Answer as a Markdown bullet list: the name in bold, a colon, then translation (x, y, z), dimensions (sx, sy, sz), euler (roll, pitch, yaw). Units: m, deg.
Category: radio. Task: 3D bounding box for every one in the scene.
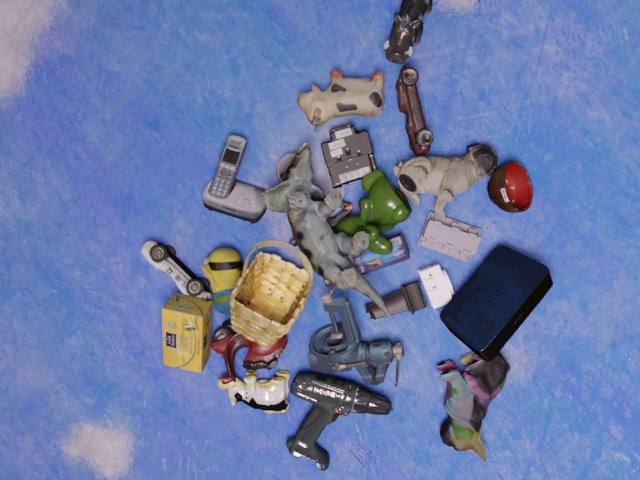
- **radio**: translation (0.375, 0.130, 1.153), dimensions (0.229, 0.073, 0.131), euler (-48, 49, -6)

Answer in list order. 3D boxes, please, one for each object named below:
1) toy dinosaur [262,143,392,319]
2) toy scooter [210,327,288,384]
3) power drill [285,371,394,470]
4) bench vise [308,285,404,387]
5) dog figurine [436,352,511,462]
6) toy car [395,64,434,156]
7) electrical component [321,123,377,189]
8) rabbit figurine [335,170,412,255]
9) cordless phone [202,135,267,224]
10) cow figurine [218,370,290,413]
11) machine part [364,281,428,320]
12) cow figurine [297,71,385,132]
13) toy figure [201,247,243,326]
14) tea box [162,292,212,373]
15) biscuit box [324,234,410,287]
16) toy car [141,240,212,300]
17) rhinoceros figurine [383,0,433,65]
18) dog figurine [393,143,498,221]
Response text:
- **toy dinosaur**: translation (0.005, -0.001, 1.142), dimensions (0.131, 0.192, 0.404), euler (-27, 93, -19)
- **toy scooter**: translation (-0.166, 0.262, 1.223), dimensions (0.184, 0.075, 0.135), euler (-4, 50, 9)
- **power drill**: translation (0.025, 0.411, 1.218), dimensions (0.232, 0.086, 0.207), euler (23, 105, 4)
- **bench vise**: translation (0.065, 0.214, 1.181), dimensions (0.224, 0.129, 0.240), euler (-3, 119, 27)
- **dog figurine**: translation (0.346, 0.368, 1.189), dimensions (0.192, 0.108, 0.219), euler (-18, 94, 3)
- **toy car**: translation (0.203, -0.285, 1.189), dimensions (0.053, 0.089, 0.202), euler (-15, 91, 1)
- **electrical component**: translation (0.066, -0.193, 1.221), dimensions (0.115, 0.058, 0.134), euler (-14, 90, 3)
- **rabbit figurine**: translation (0.116, -0.038, 1.179), dimensions (0.170, 0.159, 0.121), euler (-38, 133, 17)
- **cordless phone**: translation (-0.177, -0.139, 1.234), dimensions (0.147, 0.088, 0.184), euler (17, 89, 5)
- **cow figurine**: translation (-0.154, 0.355, 1.253), dimensions (0.167, 0.068, 0.098), euler (0, 98, 6)
- **machine part**: translation (0.171, 0.145, 1.224), dimensions (0.139, 0.039, 0.084), euler (-18, 111, 6)
- **cow figurine**: translation (0.046, -0.310, 1.209), dimensions (0.195, 0.085, 0.127), euler (3, 85, 4)
- **toy figure**: translation (-0.211, 0.105, 1.243), dimensions (0.089, 0.082, 0.180), euler (-17, 85, -6)
- **tea box**: translation (-0.302, 0.212, 1.226), dimensions (0.098, 0.068, 0.169), euler (10, 121, 6)
- **biscuit box**: translation (0.102, 0.045, 1.221), dimensions (0.203, 0.063, 0.059), euler (-19, 89, 5)
- **toy car**: translation (-0.331, 0.075, 1.255), dimensions (0.202, 0.073, 0.056), euler (43, 91, 3)
- **rhinoceros figurine**: translation (0.196, -0.472, 1.176), dimensions (0.073, 0.112, 0.190), euler (21, 85, 2)
- **dog figurine**: translation (0.279, -0.162, 1.186), dimensions (0.172, 0.121, 0.190), euler (41, 67, 8)
